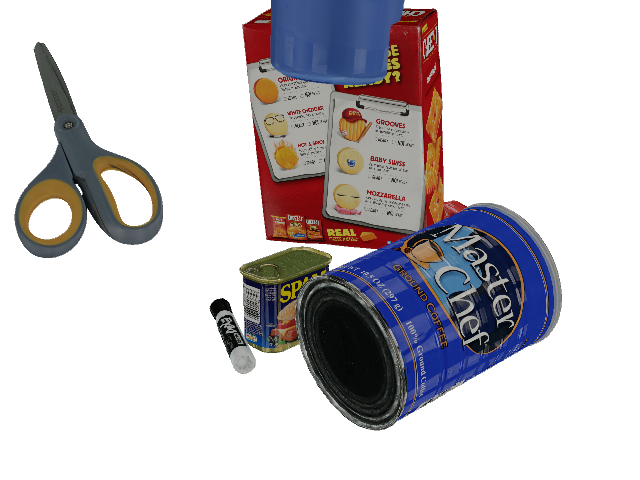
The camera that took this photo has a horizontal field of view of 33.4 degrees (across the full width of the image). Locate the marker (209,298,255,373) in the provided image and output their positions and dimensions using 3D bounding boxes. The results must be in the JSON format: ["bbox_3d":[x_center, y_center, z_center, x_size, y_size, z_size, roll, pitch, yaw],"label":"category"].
[{"bbox_3d":[-0.076,0.079,0.912,0.020,0.020,0.121,0,19,-16],"label":"marker"}]

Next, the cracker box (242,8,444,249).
[{"bbox_3d":[0.026,-0.101,0.975,0.164,0.214,0.072,5,27,20],"label":"cracker box"}]

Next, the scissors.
[{"bbox_3d":[-0.173,-0.057,0.677,0.096,0.016,0.202,-30,55,-23],"label":"scissors"}]

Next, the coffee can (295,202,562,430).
[{"bbox_3d":[0.070,0.046,0.685,0.140,0.103,0.103,-23,13,-32],"label":"coffee can"}]

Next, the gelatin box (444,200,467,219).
[{"bbox_3d":[0.166,0.007,1.244,0.030,0.089,0.073,-14,32,-30],"label":"gelatin box"}]

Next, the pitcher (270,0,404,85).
[{"bbox_3d":[0.024,-0.255,0.882,0.145,0.243,0.149,8,19,10],"label":"pitcher"}]

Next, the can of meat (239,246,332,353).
[{"bbox_3d":[-0.035,0.062,1.123,0.058,0.084,0.101,18,26,40],"label":"can of meat"}]
